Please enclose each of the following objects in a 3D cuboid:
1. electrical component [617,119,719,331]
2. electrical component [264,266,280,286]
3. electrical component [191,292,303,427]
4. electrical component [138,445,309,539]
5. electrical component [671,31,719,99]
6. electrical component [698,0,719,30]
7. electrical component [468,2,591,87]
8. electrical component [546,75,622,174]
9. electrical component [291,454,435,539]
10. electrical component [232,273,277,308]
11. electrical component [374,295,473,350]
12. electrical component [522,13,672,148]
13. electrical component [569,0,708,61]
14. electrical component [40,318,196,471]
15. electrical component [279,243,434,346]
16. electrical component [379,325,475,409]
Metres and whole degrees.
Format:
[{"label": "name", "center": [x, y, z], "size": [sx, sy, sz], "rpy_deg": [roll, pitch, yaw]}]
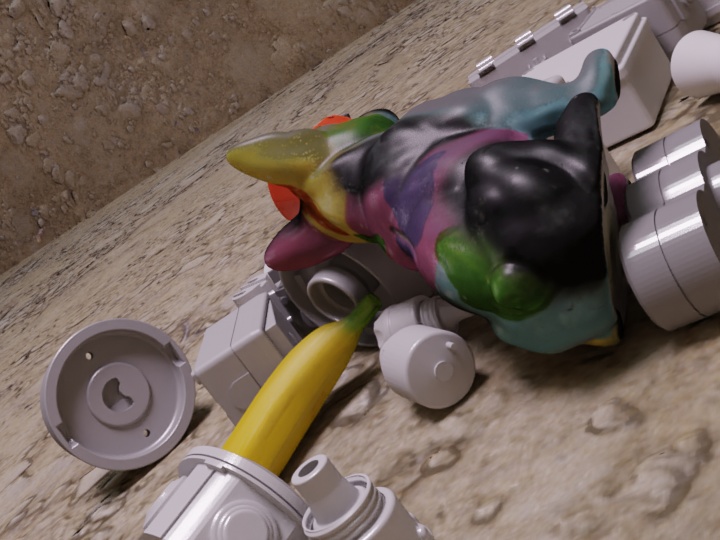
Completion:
[{"label": "electrical component", "center": [0.167, -0.031, 0.496], "size": [0.074, 0.052, 0.138], "rpy_deg": [-27, 17, 29]}, {"label": "electrical component", "center": [-0.036, -0.005, 0.884], "size": [0.081, 0.043, 0.043], "rpy_deg": [-25, 18, 36]}, {"label": "electrical component", "center": [-0.065, 0.059, 0.714], "size": [0.061, 0.061, 0.096], "rpy_deg": [-33, 15, 8]}, {"label": "electrical component", "center": [-0.056, 0.120, 0.473], "size": [0.080, 0.080, 0.051], "rpy_deg": [-16, 29, 52]}, {"label": "electrical component", "center": [0.234, -0.130, 0.681], "size": [0.044, 0.044, 0.065], "rpy_deg": [-38, 20, -10]}, {"label": "electrical component", "center": [0.296, -0.248, 0.876], "size": [0.109, 0.056, 0.108], "rpy_deg": [-25, 18, 35]}, {"label": "electrical component", "center": [0.160, -0.177, 0.943], "size": [0.121, 0.063, 0.078], "rpy_deg": [-31, 15, 16]}, {"label": "electrical component", "center": [0.111, -0.077, 0.676], "size": [0.061, 0.096, 0.062], "rpy_deg": [-45, 18, -33]}, {"label": "electrical component", "center": [-0.003, 0.103, 0.437], "size": [0.048, 0.062, 0.048], "rpy_deg": [-33, 15, 10]}, {"label": "electrical component", "center": [-0.074, 0.031, 0.852], "size": [0.040, 0.046, 0.040], "rpy_deg": [-33, 15, 10]}, {"label": "electrical component", "center": [0.040, 0.030, 0.623], "size": [0.061, 0.035, 0.035], "rpy_deg": [-24, 18, 31]}, {"label": "electrical component", "center": [0.164, -0.126, 0.789], "size": [0.109, 0.056, 0.108], "rpy_deg": [-25, 18, 35]}, {"label": "electrical component", "center": [0.224, -0.187, 0.837], "size": [0.096, 0.061, 0.061], "rpy_deg": [-22, 20, 43]}, {"label": "electrical component", "center": [-0.182, 0.092, 0.789], "size": [0.108, 0.108, 0.060], "rpy_deg": [-43, 10, -26]}, {"label": "electrical component", "center": [0.000, 0.000, 0.691], "size": [0.099, 0.099, 0.064], "rpy_deg": [-18, 29, 50]}, {"label": "electrical component", "center": [0.030, 0.049, 0.574], "size": [0.040, 0.040, 0.078], "rpy_deg": [-39, 15, -14]}]
